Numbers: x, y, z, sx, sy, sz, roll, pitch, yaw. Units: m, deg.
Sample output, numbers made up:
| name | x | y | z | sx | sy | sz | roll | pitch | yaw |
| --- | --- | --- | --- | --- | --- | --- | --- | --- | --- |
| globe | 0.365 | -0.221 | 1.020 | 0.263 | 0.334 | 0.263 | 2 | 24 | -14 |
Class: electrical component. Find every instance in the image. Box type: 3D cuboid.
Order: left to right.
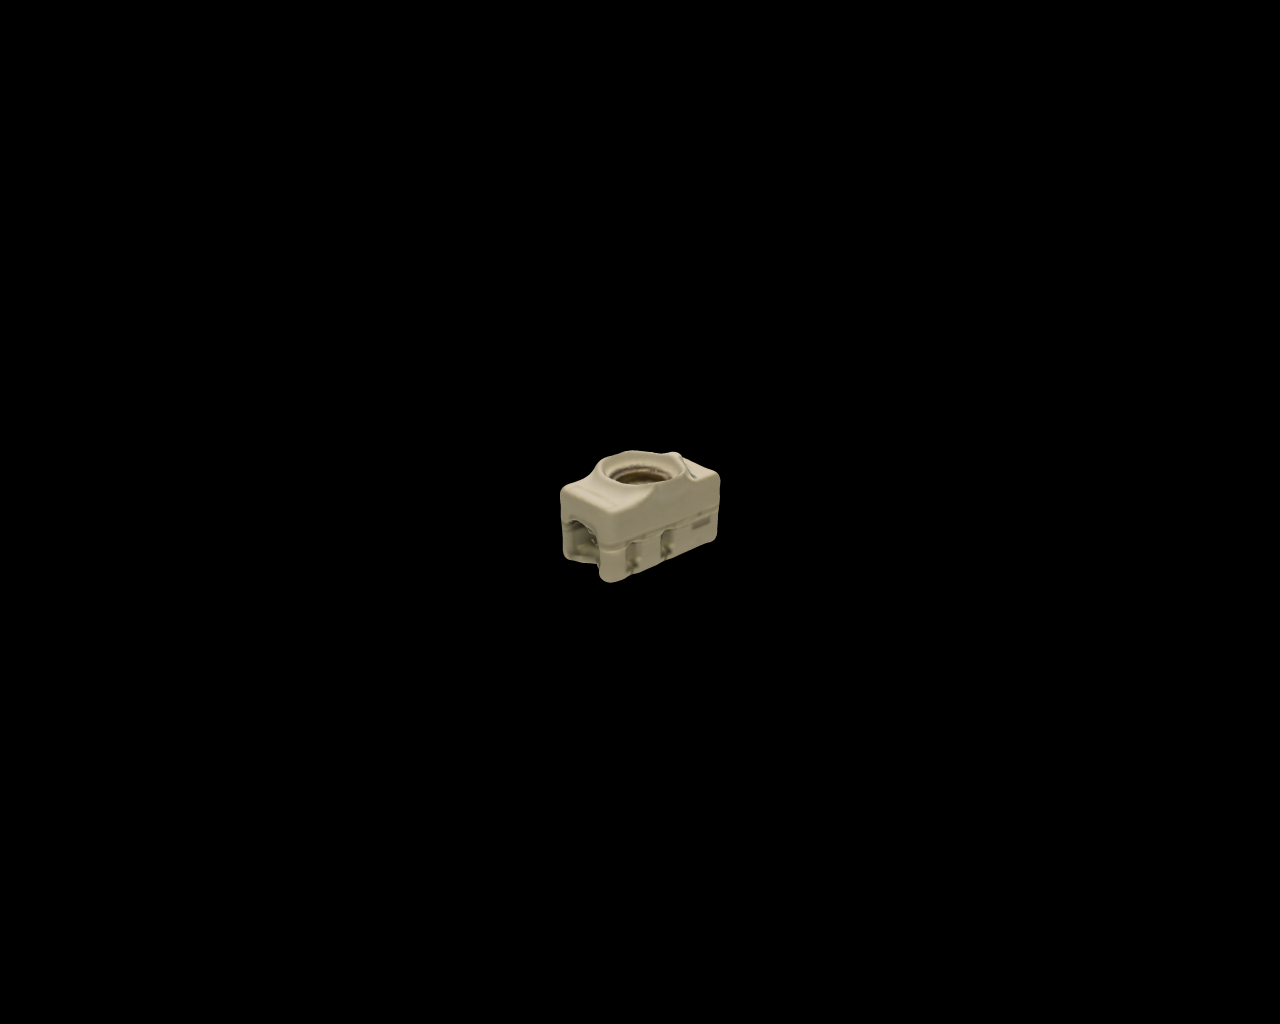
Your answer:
| name | x | y | z | sx | sy | sz | roll | pitch | yaw |
| --- | --- | --- | --- | --- | --- | --- | --- | --- | --- |
| electrical component | 0.001 | -0.003 | 0.650 | 0.090 | 0.055 | 0.050 | -20 | 32 | -36 |
